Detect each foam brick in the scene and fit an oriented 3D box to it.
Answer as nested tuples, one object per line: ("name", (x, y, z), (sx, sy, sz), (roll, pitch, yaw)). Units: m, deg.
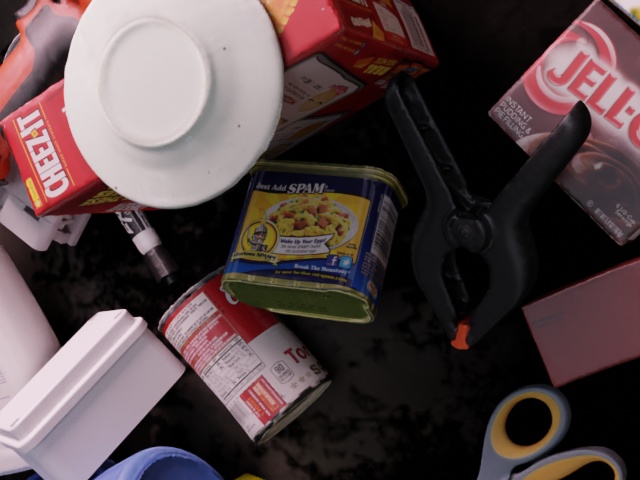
("foam brick", (0.165, 0.045, 0.618), (0.078, 0.051, 0.053), (-24, 85, 23))

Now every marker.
("marker", (-0.135, -0.020, 0.759), (0.020, 0.020, 0.121), (-36, 81, 22))

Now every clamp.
("clamp", (0.101, -0.014, 0.623), (0.120, 0.039, 0.171), (9, 119, 36))

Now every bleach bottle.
("bleach bottle", (-0.249, 0.041, 0.759), (0.103, 0.068, 0.251), (-16, 101, 24))

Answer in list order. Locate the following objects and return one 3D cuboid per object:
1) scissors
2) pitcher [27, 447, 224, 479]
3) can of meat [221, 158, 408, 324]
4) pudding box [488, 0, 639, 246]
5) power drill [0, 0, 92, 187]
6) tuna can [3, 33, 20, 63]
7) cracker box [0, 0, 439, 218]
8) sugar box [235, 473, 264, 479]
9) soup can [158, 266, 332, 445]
("scissors", (0.091, 0.155, 0.680), (0.202, 0.016, 0.096), (-21, 86, 23))
("pitcher", (-0.163, 0.225, 0.720), (0.243, 0.144, 0.149), (-37, 86, 31))
("can of meat", (-0.004, 0.001, 0.664), (0.102, 0.057, 0.084), (5, 66, 22))
("pudding box", (0.168, -0.067, 0.612), (0.113, 0.039, 0.090), (47, 110, 13))
("power drill", (-0.205, -0.141, 0.715), (0.188, 0.057, 0.184), (-43, 69, 12))
("tuna can", (-0.184, -0.113, 0.762), (0.086, 0.033, 0.086), (2, 96, 23))
("cracker box", (-0.055, -0.091, 0.639), (0.214, 0.164, 0.072), (-27, 82, 23))
("sugar box", (-0.038, 0.260, 0.730), (0.093, 0.048, 0.176), (18, 104, 23))
("soup can", (-0.049, 0.075, 0.704), (0.069, 0.068, 0.102), (-46, 78, 20))
